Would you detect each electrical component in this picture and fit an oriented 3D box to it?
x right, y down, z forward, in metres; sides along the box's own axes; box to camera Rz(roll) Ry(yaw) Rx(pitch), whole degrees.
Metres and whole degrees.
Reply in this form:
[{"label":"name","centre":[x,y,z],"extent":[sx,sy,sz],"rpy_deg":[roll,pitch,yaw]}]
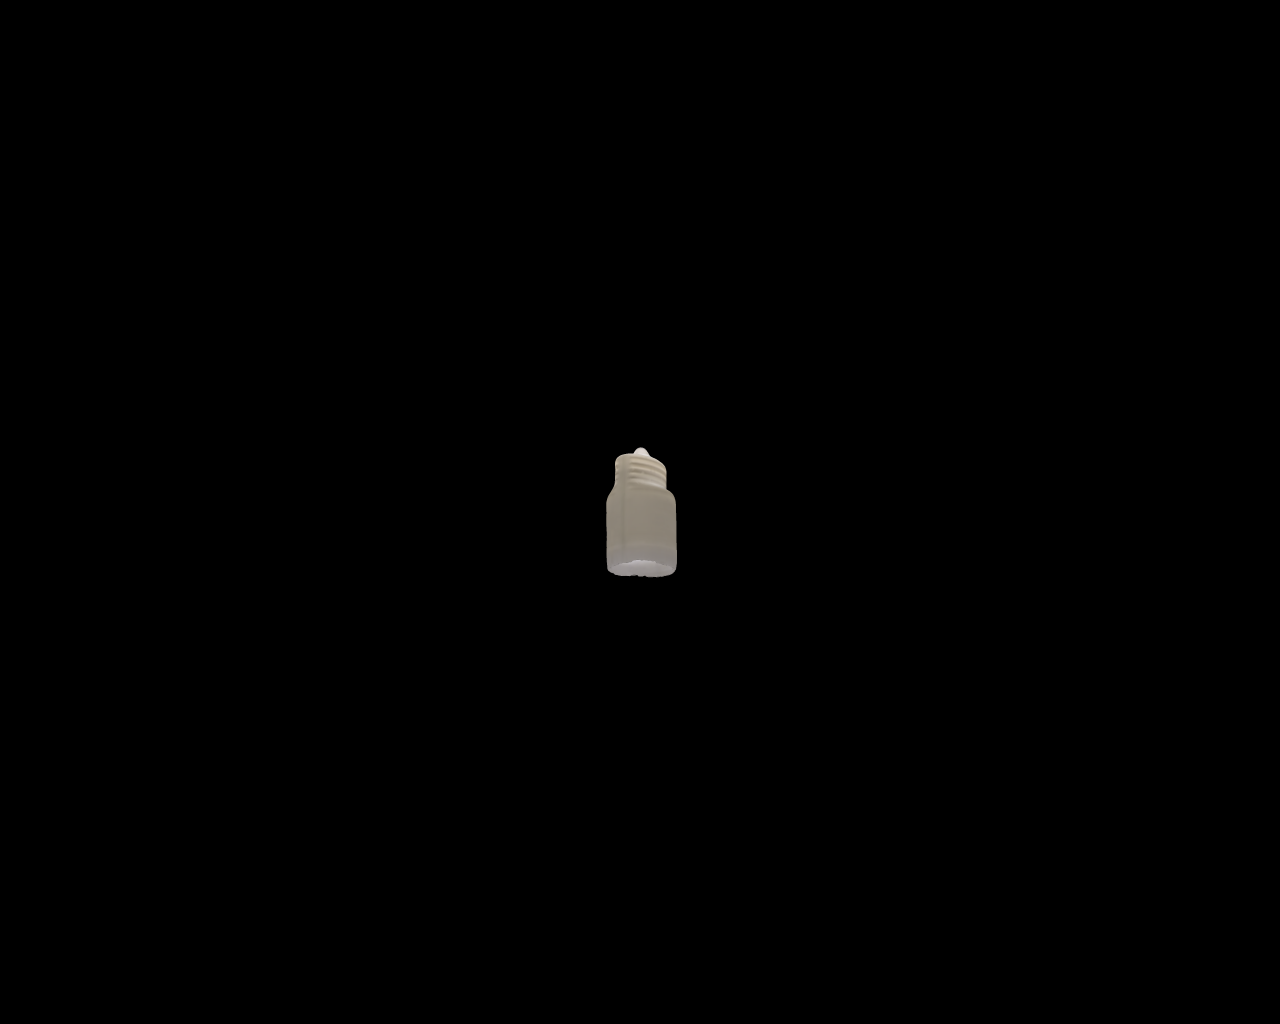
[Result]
[{"label":"electrical component","centre":[0.001,-0.003,0.650],"extent":[0.043,0.081,0.043],"rpy_deg":[0,-16,0]}]
